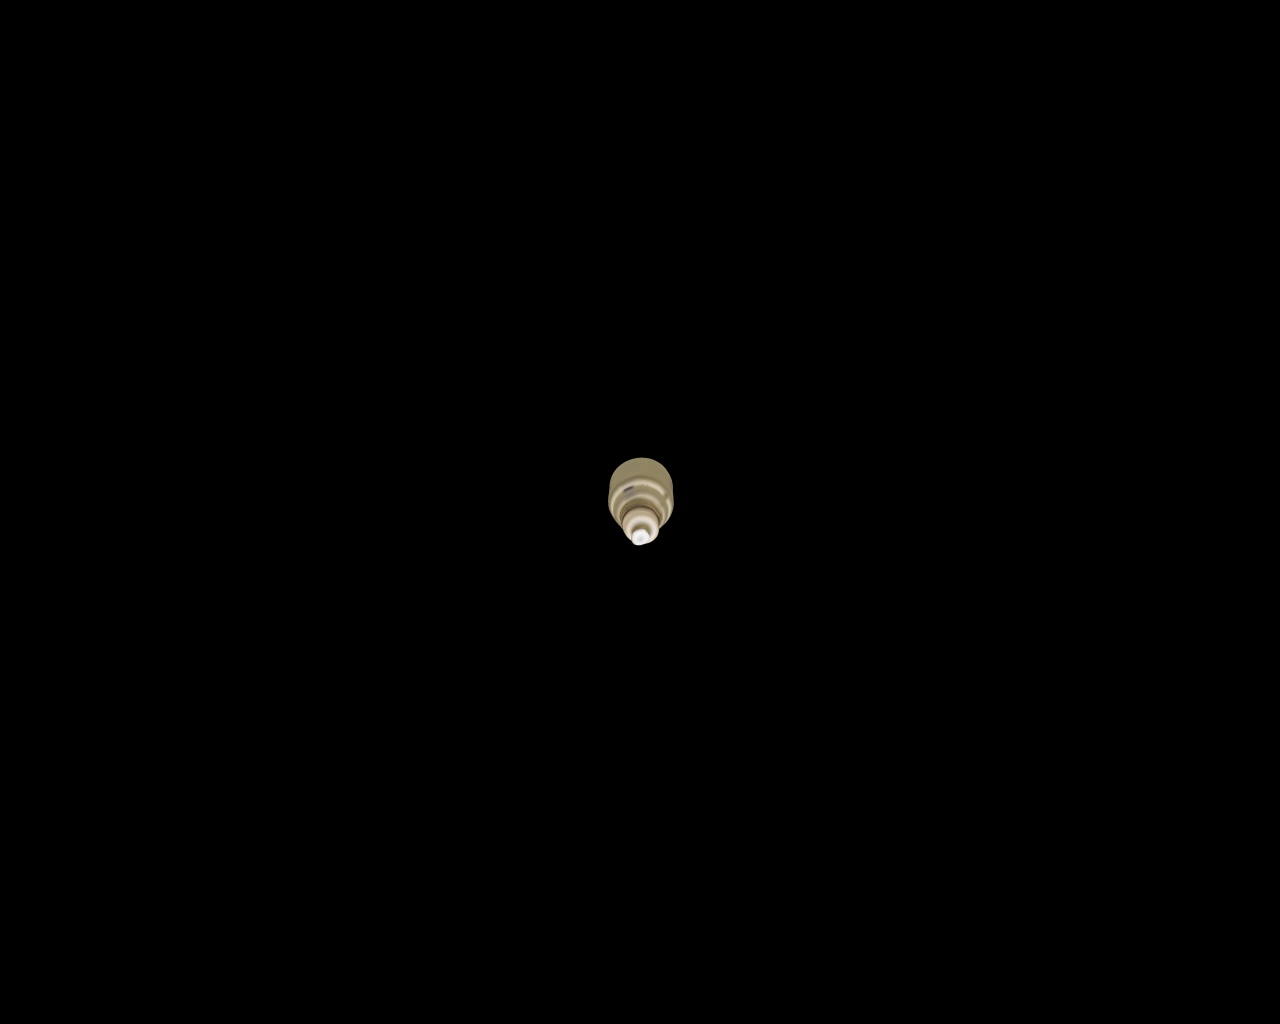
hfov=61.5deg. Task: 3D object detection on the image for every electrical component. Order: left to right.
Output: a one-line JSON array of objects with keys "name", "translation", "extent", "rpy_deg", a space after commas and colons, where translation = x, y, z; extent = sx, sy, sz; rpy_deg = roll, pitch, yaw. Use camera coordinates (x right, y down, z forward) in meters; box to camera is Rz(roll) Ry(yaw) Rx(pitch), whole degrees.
[{"name": "electrical component", "translation": [0.001, -0.003, 0.650], "extent": [0.040, 0.040, 0.078], "rpy_deg": [0, 29, 0]}]
